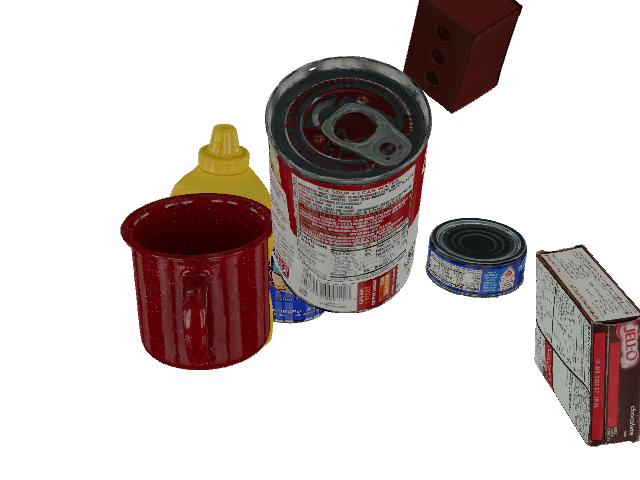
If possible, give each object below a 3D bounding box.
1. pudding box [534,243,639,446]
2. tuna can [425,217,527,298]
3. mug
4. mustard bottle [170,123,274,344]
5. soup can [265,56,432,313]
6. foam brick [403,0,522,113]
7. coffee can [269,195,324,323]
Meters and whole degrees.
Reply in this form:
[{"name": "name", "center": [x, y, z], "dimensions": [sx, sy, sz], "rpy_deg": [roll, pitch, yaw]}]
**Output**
[{"name": "pudding box", "center": [0.173, 0.066, 0.696], "dimensions": [0.039, 0.090, 0.113], "rpy_deg": [-7, 24, -7]}, {"name": "tuna can", "center": [0.135, 0.013, 0.927], "dimensions": [0.086, 0.034, 0.086], "rpy_deg": [2, 29, -1]}, {"name": "mug", "center": [-0.071, 0.031, 0.644], "dimensions": [0.093, 0.081, 0.117], "rpy_deg": [-3, 26, -4]}, {"name": "mustard bottle", "center": [-0.082, -0.004, 0.884], "dimensions": [0.096, 0.192, 0.058], "rpy_deg": [20, 31, 29]}, {"name": "soup can", "center": [0.011, -0.021, 0.472], "dimensions": [0.068, 0.068, 0.102], "rpy_deg": [0, -36, 0]}, {"name": "foam brick", "center": [0.098, -0.139, 0.749], "dimensions": [0.051, 0.053, 0.078], "rpy_deg": [-35, -26, -27]}, {"name": "coffee can", "center": [-0.040, 0.022, 1.390], "dimensions": [0.103, 0.140, 0.103], "rpy_deg": [1, 26, -1]}]
